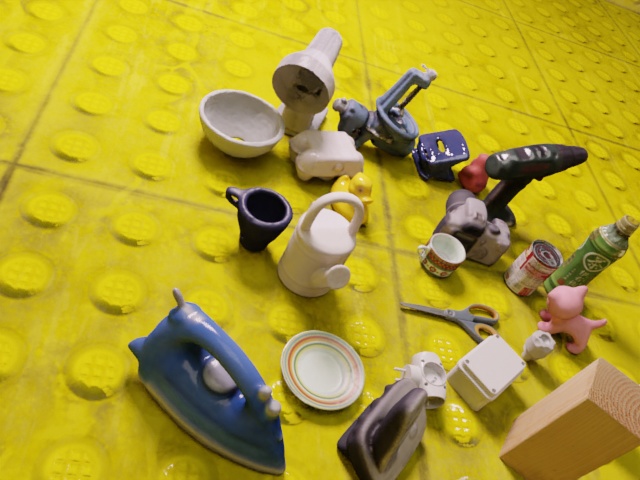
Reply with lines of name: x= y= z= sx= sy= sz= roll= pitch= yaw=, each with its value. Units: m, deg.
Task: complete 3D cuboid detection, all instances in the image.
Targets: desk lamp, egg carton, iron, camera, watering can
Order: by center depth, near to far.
iron: x=-0.118 y=0.176 z=0.724 sx=0.258 sy=0.141 sz=0.119 roll=41 pitch=45 yaw=13
watering can: x=0.010 y=0.003 z=0.907 sx=0.101 sy=0.194 sz=0.172 roll=-14 pitch=58 yaw=-35
egg carton: x=0.013 y=-0.167 z=1.154 sx=0.151 sy=0.069 sz=0.107 roll=-4 pitch=52 yaw=-29
camera: x=0.310 y=-0.040 z=1.162 sx=0.143 sy=0.100 sz=0.137 roll=19 pitch=45 yaw=-9
desk lamp: x=-0.026 y=-0.312 z=1.164 sx=0.118 sy=0.213 sz=0.203 roll=26 pitch=44 yaw=-2

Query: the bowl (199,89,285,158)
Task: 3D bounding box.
bowl: x=-0.156 y=-0.212 z=1.107 sx=0.168 sy=0.074 sz=0.167 roll=14 pitch=46 yaw=-14

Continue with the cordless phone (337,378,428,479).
cordless phone: x=0.112 y=0.233 z=0.754 sx=0.094 sy=0.185 sz=0.148 roll=39 pitch=45 yaw=11

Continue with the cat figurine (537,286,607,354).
cat figurine: x=0.468 y=0.136 z=1.068 sx=0.128 sy=0.117 sz=0.067 roll=31 pitch=44 yaw=3

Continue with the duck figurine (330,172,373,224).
duck figurine: x=0.068 y=-0.093 z=1.102 sx=0.078 sy=0.086 sz=0.104 roll=-7 pitch=54 yaw=-31

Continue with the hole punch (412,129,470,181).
hole punch: x=0.271 y=-0.197 z=1.293 sx=0.101 sy=0.091 sz=0.108 roll=6 pitch=48 yaw=-21

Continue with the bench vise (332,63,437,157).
bench vise: x=0.141 y=-0.273 z=1.205 sx=0.208 sy=0.219 sz=0.121 roll=-4 pitch=53 yaw=-29

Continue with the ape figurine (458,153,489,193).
ape figurine: x=0.359 y=-0.159 z=1.301 sx=0.078 sy=0.092 sz=0.076 roll=10 pitch=47 yaw=-18

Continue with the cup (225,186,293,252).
cup: x=-0.112 y=-0.032 z=0.950 sx=0.118 sy=0.095 sz=0.092 roll=29 pitch=44 yaw=1

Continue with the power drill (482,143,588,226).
power drill: x=0.429 y=-0.123 z=1.219 sx=0.230 sy=0.208 sz=0.075 roll=-2 pitch=51 yaw=-27
